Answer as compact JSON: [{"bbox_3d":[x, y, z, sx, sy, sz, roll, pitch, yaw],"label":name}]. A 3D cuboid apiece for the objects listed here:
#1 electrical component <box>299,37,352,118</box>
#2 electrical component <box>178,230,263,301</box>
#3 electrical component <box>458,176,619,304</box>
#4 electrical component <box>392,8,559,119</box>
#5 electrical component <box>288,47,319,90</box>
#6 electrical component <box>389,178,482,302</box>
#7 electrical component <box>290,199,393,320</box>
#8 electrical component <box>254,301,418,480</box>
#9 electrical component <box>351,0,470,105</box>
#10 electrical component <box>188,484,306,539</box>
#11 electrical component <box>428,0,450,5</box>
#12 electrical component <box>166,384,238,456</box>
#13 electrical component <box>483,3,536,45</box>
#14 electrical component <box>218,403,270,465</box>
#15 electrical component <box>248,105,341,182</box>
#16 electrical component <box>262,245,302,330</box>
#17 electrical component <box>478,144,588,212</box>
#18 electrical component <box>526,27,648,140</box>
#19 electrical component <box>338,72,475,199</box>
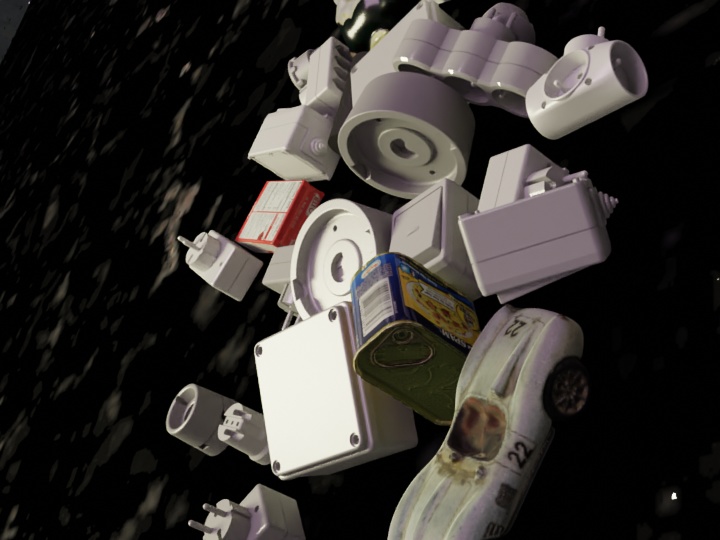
[{"bbox_3d":[-0.038,-0.185,1.126,0.076,0.047,0.083,-35,37,36],"label":"electrical component"},{"bbox_3d":[-0.154,-0.014,1.114,0.047,0.076,0.083,-59,29,-1],"label":"electrical component"},{"bbox_3d":[0.120,-0.021,0.684,0.096,0.061,0.062,-17,1,18],"label":"electrical component"},{"bbox_3d":[0.100,-0.174,0.852,0.138,0.052,0.073,21,79,29],"label":"electrical component"},{"bbox_3d":[-0.044,-0.223,1.176,0.062,0.048,0.048,-31,38,28],"label":"electrical component"},{"bbox_3d":[0.059,-0.022,0.808,0.062,0.061,0.096,-33,38,38],"label":"electrical component"},{"bbox_3d":[0.000,0.000,0.869,0.108,0.060,0.108,-10,76,48],"label":"electrical component"},{"bbox_3d":[-0.020,0.090,0.793,0.109,0.056,0.108,-27,67,43],"label":"electrical component"},{"bbox_3d":[0.047,-0.169,0.970,0.109,0.056,0.108,-40,34,30],"label":"electrical component"},{"bbox_3d":[-0.093,0.199,0.818,0.065,0.077,0.047,-49,30,17],"label":"electrical component"},{"bbox_3d":[0.083,-0.300,0.966,0.108,0.056,0.109,-60,15,1],"label":"electrical component"},{"bbox_3d":[-0.145,0.136,0.986,0.055,0.047,0.055,-37,35,33],"label":"electrical component"},{"bbox_3d":[0.121,-0.203,0.903,0.048,0.048,0.062,-41,27,29],"label":"electrical component"},{"bbox_3d":[-0.091,0.137,0.905,0.040,0.046,0.040,-39,33,32],"label":"electrical component"},{"bbox_3d":[-0.058,-0.129,1.088,0.096,0.062,0.061,-1,62,57],"label":"electrical component"},{"bbox_3d":[-0.049,0.020,0.949,0.083,0.047,0.075,-7,57,55],"label":"electrical component"},{"bbox_3d":[0.126,-0.050,0.746,0.077,0.047,0.065,-16,50,50],"label":"electrical component"},{"bbox_3d":[0.164,-0.143,0.777,0.077,0.044,0.079,-25,43,45],"label":"electrical component"},{"bbox_3d":[0.042,-0.114,0.879,0.108,0.108,0.060,-21,40,48],"label":"electrical component"}]
